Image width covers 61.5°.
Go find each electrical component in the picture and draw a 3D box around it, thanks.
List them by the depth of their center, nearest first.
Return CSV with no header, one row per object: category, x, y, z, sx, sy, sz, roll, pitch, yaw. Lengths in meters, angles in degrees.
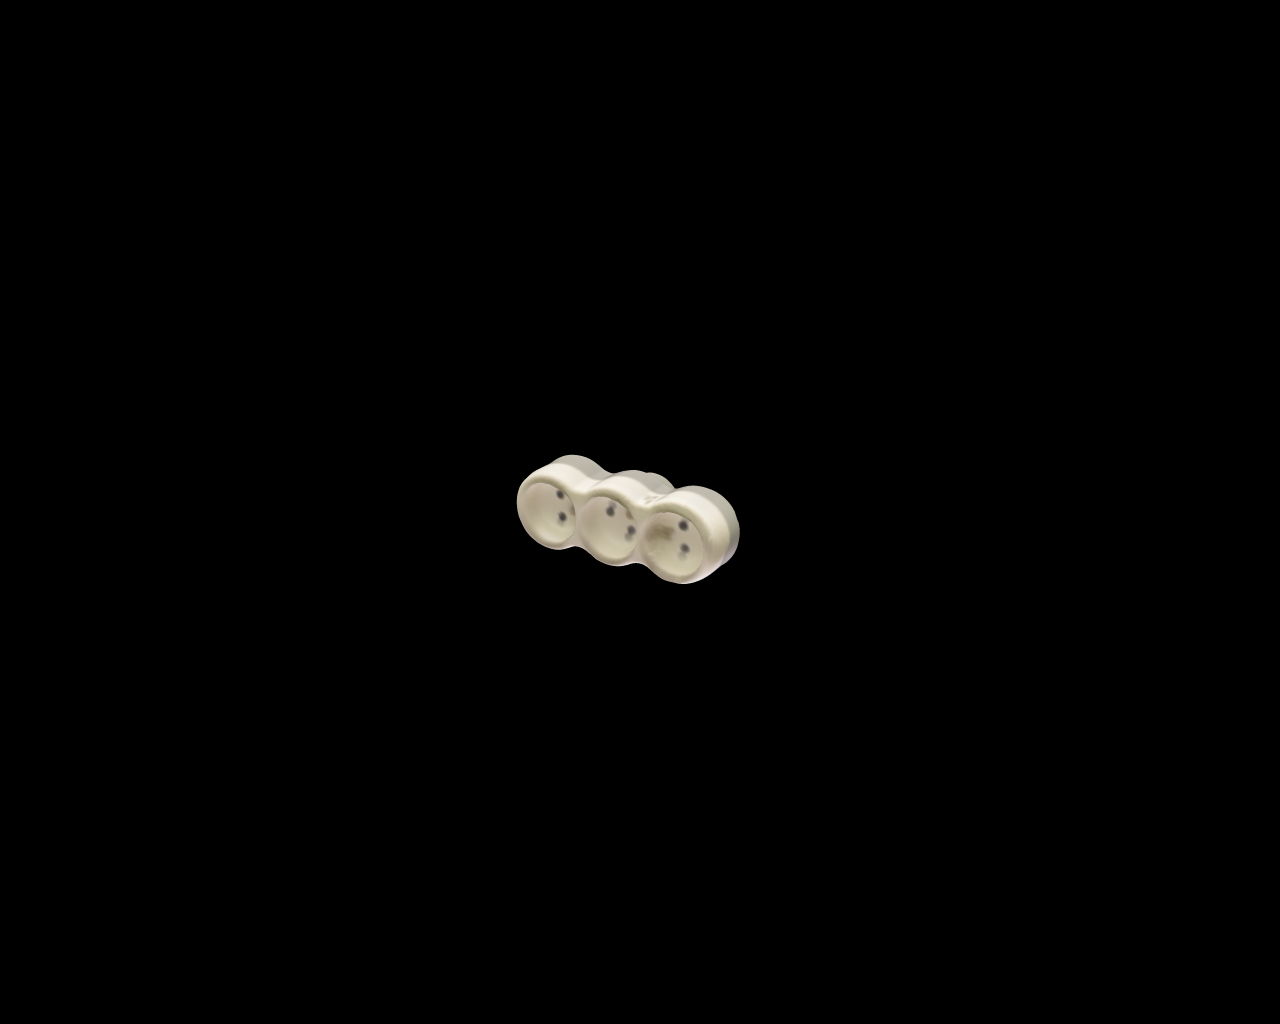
electrical component,0.001,-0.003,0.650,0.138,0.052,0.074,14,27,29
